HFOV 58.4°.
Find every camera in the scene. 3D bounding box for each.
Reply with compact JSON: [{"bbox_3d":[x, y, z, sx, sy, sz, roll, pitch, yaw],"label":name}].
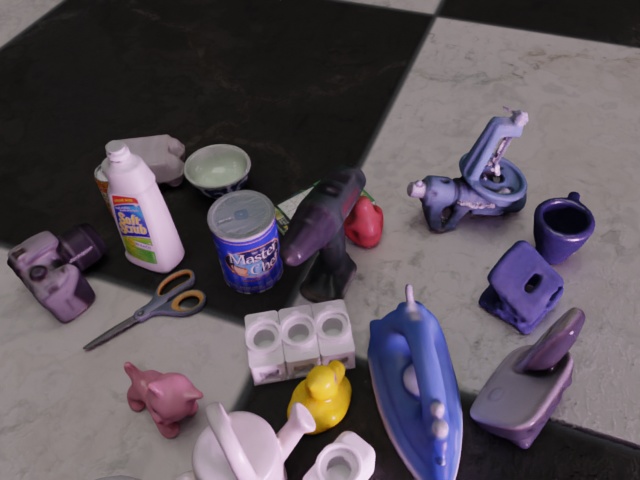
[{"bbox_3d":[-0.415,0.034,0.928,0.142,0.101,0.137,35,60,28],"label":"camera"}]

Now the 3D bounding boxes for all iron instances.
[{"bbox_3d":[0.135,0.189,0.744,0.118,0.141,0.258,-8,50,-3],"label":"iron"}]

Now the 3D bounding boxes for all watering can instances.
[{"bbox_3d":[-0.091,0.249,0.671,0.100,0.194,0.173,32,59,26],"label":"watering can"}]

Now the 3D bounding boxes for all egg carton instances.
[{"bbox_3d":[-0.332,-0.145,1.095,0.150,0.069,0.107,-8,50,-3],"label":"egg carton"}]

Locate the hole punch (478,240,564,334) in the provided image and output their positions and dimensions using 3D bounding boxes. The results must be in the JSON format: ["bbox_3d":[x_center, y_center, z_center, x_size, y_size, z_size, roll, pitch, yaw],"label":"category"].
[{"bbox_3d":[0.312,0.069,0.869,0.100,0.091,0.109,34,59,27],"label":"hole punch"}]

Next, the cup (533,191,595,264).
[{"bbox_3d":[0.390,-0.016,0.934,0.091,0.095,0.118,22,54,20],"label":"cup"}]

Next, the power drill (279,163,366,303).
[{"bbox_3d":[0.008,0.003,0.863,0.075,0.209,0.230,16,53,16],"label":"power drill"}]

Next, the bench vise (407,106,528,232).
[{"bbox_3d":[0.256,-0.106,0.934,0.208,0.220,0.121,-23,52,-15],"label":"bench vise"}]

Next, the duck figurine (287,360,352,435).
[{"bbox_3d":[-0.002,0.206,0.773,0.077,0.086,0.105,35,60,28],"label":"duck figurine"}]

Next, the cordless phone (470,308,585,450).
[{"bbox_3d":[0.269,0.168,0.726,0.094,0.185,0.148,29,57,25],"label":"cordless phone"}]

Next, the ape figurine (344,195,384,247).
[{"bbox_3d":[0.073,-0.039,0.971,0.078,0.092,0.076,-11,50,-6],"label":"ape figurine"}]

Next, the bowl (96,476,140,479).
[{"bbox_3d":[-0.240,0.366,0.657,0.167,0.075,0.167,-1,50,2],"label":"bowl"}]

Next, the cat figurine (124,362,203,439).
[{"bbox_3d":[-0.212,0.204,0.765,0.127,0.118,0.067,27,56,23],"label":"cat figurine"}]
